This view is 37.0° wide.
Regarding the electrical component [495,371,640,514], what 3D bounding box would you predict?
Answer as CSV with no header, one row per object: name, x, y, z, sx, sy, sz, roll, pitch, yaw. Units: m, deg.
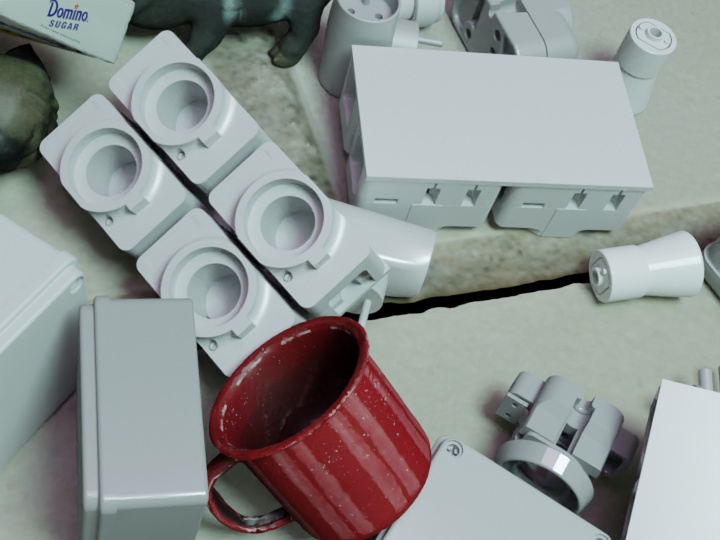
electrical component,0.110,0.102,0.606,0.078,0.058,0.057,31,54,7

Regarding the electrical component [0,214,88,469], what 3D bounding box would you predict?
electrical component,-0.191,0.046,0.542,0.056,0.108,0.108,32,57,11

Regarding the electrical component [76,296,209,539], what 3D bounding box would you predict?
electrical component,-0.111,0.084,0.536,0.056,0.108,0.108,0,59,-16

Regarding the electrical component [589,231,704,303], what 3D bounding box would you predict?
electrical component,0.182,0.000,0.696,0.065,0.044,0.044,-8,61,-12

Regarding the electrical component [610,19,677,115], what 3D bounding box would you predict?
electrical component,0.200,-0.149,0.777,0.044,0.065,0.044,6,58,-9

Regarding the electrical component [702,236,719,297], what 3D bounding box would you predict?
electrical component,0.294,-0.009,0.716,0.113,0.057,0.078,-23,66,-24

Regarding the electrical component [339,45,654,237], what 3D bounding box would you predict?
electrical component,0.085,-0.083,0.713,0.186,0.060,0.105,1,58,-12

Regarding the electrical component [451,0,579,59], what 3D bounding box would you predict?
electrical component,0.115,-0.174,0.781,0.059,0.053,0.095,-13,62,-20

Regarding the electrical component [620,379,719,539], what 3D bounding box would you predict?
electrical component,0.184,0.145,0.562,0.089,0.061,0.150,13,76,15

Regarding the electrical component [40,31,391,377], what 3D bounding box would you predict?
electrical component,-0.086,-0.037,0.619,0.105,0.060,0.186,-43,73,0

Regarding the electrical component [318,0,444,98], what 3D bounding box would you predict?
electrical component,0.016,-0.154,0.732,0.079,0.077,0.043,8,57,-8

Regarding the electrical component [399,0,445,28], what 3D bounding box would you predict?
electrical component,0.028,-0.197,0.781,0.055,0.045,0.045,-11,62,-20

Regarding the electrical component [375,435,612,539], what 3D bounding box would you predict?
electrical component,0.059,0.161,0.557,0.109,0.056,0.108,32,57,8

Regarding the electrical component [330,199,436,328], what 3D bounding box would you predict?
electrical component,0.000,0.000,0.652,0.077,0.043,0.079,17,57,-2
